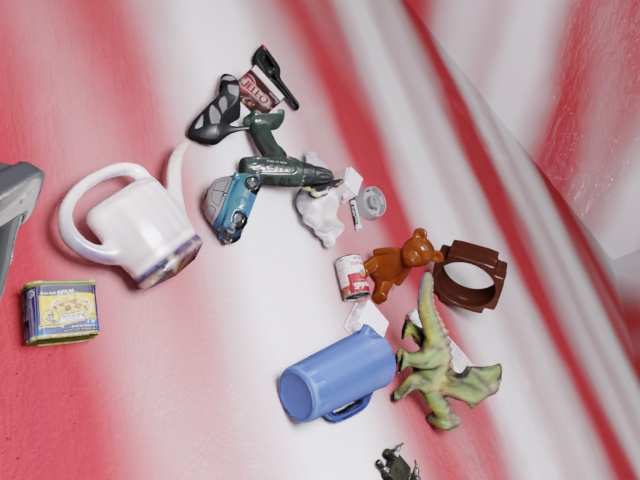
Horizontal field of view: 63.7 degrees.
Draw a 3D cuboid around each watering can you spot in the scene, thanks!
[{"bbox_3d":[-0.294,-0.052,0.930,0.223,0.102,0.354,53,38,-8],"label":"watering can"}]

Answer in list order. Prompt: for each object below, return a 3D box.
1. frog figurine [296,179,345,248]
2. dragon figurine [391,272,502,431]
[{"bbox_3d":[0.004,-0.065,1.297,0.140,0.123,0.156,-55,144,-59],"label":"frog figurine"},{"bbox_3d":[0.302,0.286,1.204,0.243,0.403,0.124,15,24,7],"label":"dragon figurine"}]
